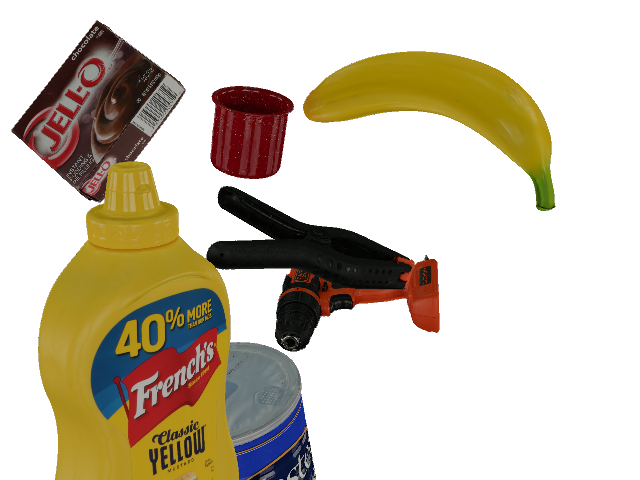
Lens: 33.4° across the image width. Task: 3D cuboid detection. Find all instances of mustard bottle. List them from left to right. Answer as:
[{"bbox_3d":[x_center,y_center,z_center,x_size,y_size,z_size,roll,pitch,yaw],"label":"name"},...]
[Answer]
[{"bbox_3d":[-0.083,0.059,0.495,0.058,0.192,0.096,14,22,42],"label":"mustard bottle"}]

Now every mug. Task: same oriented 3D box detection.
[{"bbox_3d":[-0.078,-0.126,1.224,0.093,0.081,0.117,15,27,12],"label":"mug"}]

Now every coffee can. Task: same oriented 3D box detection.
[{"bbox_3d":[-0.054,0.153,0.697,0.103,0.140,0.103,-7,29,3],"label":"coffee can"}]

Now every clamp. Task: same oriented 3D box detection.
[{"bbox_3d":[-0.013,0.011,1.032,0.210,0.036,0.164,18,23,-1],"label":"clamp"}]

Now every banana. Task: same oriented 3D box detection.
[{"bbox_3d":[0.067,-0.082,0.655,0.198,0.069,0.037,27,6,39],"label":"banana"}]

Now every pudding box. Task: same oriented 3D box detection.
[{"bbox_3d":[-0.171,-0.099,0.820,0.090,0.113,0.039,38,-2,28],"label":"pudding box"}]

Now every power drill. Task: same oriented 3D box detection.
[{"bbox_3d":[0.044,0.071,1.236,0.188,0.057,0.184,0,27,7],"label":"power drill"}]
